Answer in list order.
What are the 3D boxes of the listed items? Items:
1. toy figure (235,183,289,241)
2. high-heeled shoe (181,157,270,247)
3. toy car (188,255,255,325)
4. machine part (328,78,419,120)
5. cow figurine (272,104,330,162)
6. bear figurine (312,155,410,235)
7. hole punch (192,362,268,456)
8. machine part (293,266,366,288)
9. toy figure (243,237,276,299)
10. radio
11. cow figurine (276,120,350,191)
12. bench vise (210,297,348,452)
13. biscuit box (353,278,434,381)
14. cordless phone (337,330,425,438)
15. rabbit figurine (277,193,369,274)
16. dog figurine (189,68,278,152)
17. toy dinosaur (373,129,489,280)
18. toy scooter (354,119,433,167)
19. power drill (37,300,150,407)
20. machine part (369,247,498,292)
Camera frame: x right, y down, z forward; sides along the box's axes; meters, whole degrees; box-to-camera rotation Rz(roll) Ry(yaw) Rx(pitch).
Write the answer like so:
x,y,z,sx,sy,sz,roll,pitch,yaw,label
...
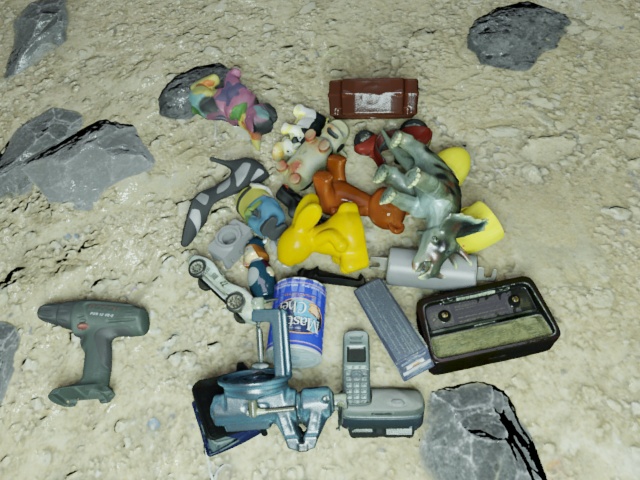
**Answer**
x,y,z,sx,sy,sz,roll,pitch,yaw,label
-0.128,-0.060,1.135,0.089,0.082,0.180,-25,37,-5,toy figure
-0.213,-0.080,1.211,0.145,0.086,0.248,21,75,-14,high-heeled shoe
-0.191,0.097,1.069,0.202,0.073,0.056,37,71,26,toy car
0.124,-0.322,1.240,0.202,0.087,0.201,2,12,7,machine part
-0.045,-0.243,1.284,0.098,0.068,0.167,21,62,13,cow figurine
0.093,-0.090,1.127,0.196,0.131,0.120,13,40,22,bear figurine
-0.160,0.300,0.935,0.116,0.092,0.142,-8,49,-28,hole punch
0.021,0.077,1.057,0.139,0.084,0.039,8,93,5,machine part
-0.124,0.054,1.096,0.064,0.057,0.154,-24,57,7,toy figure
0.293,0.152,0.970,0.230,0.073,0.131,-12,56,-1,radio
-0.003,-0.192,1.220,0.086,0.127,0.195,40,84,17,cow figurine
-0.068,0.209,0.856,0.224,0.129,0.240,-5,87,15,bench vise
0.128,0.152,0.959,0.063,0.059,0.203,-28,37,-1,biscuit box
0.103,0.242,0.933,0.147,0.088,0.184,-3,52,6,cordless phone
-0.002,-0.003,1.041,0.173,0.162,0.122,-12,24,-2,rabbit figurine
-0.212,-0.311,1.327,0.192,0.108,0.219,-21,59,-8,dog figurine
0.215,-0.101,1.054,0.192,0.131,0.405,29,35,-18,toy dinosaur
0.171,-0.200,1.222,0.184,0.075,0.135,-9,57,5,toy scooter
-0.453,0.210,1.033,0.232,0.085,0.207,-4,49,2,power drill
0.216,0.059,1.042,0.243,0.079,0.079,5,57,10,machine part
